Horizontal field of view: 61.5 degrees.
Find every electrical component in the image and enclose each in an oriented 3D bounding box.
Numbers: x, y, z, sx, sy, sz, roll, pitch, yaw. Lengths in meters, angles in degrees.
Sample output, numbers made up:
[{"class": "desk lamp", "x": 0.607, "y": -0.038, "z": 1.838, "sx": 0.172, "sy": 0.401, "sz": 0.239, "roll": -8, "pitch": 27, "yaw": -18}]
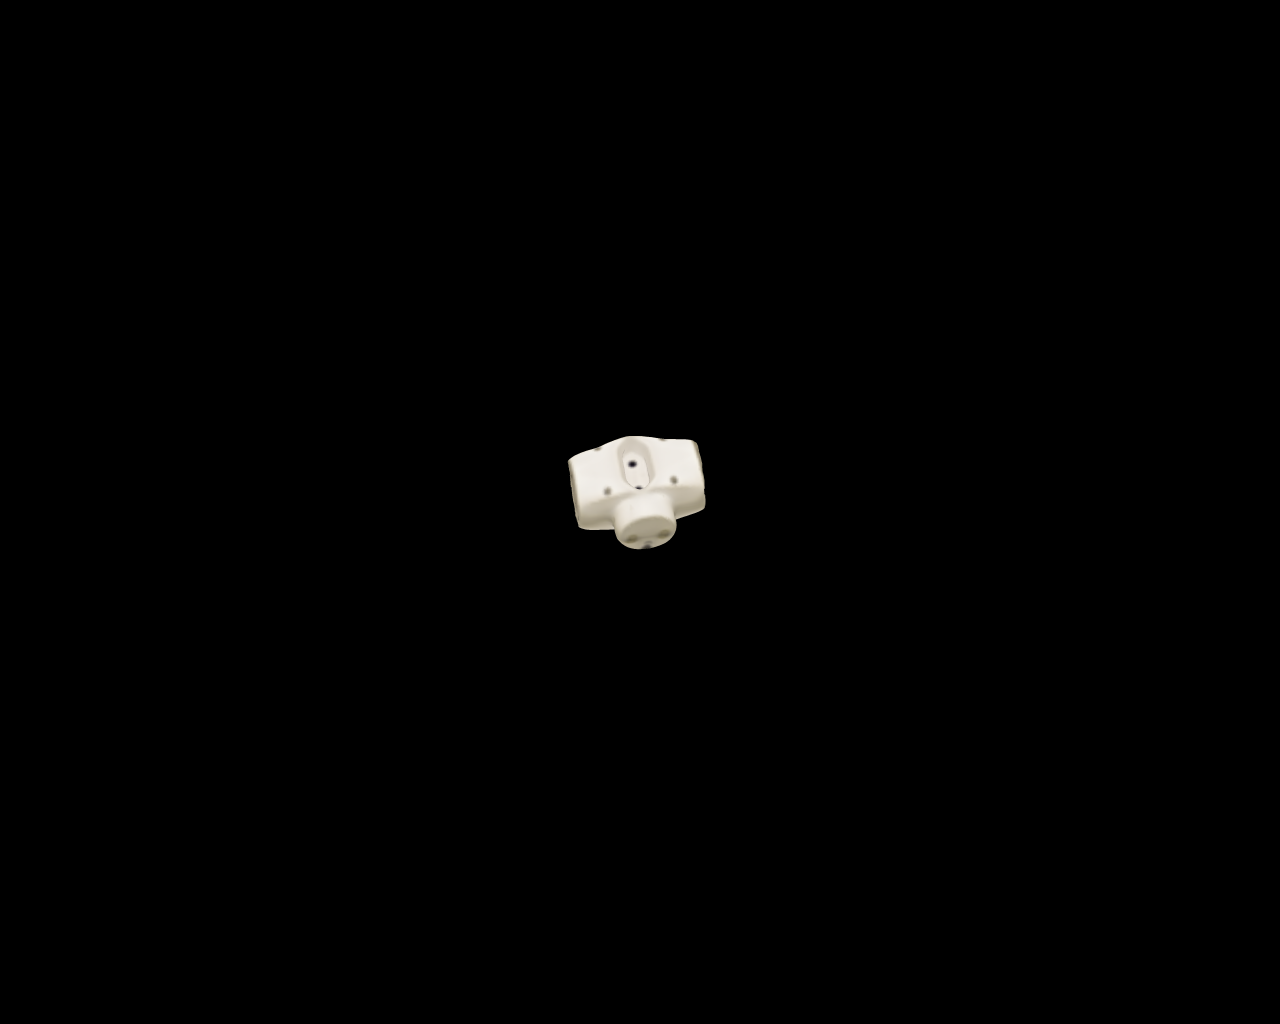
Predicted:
[{"class": "electrical component", "x": 0.001, "y": -0.003, "z": 0.650, "sx": 0.077, "sy": 0.079, "sz": 0.043, "roll": -8, "pitch": -33, "yaw": -5}]
